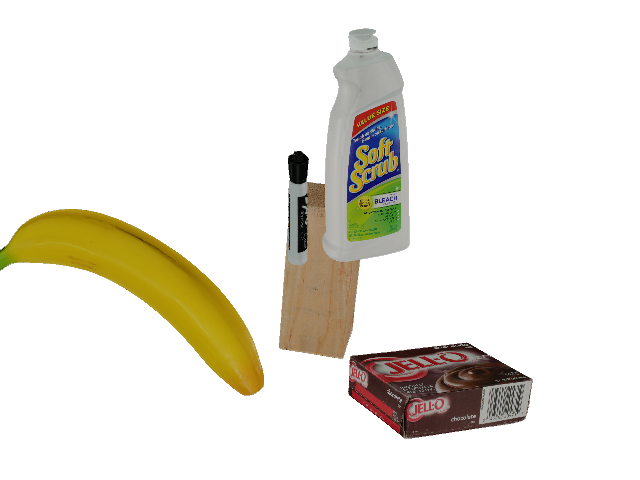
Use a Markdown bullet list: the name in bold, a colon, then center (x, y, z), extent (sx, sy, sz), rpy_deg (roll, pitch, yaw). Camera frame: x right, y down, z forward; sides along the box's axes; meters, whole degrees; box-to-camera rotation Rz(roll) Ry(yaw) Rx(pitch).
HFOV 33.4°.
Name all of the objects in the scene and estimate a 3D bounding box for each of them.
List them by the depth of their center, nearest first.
- **banana**: center (-0.115, 0.028, 0.678), extent (0.198, 0.070, 0.037), rpy_deg (25, 27, 5)
- **pudding box**: center (0.090, 0.113, 0.818), extent (0.113, 0.039, 0.090), rpy_deg (-1, 15, -26)
- **marker**: center (-0.021, -0.030, 0.987), extent (0.020, 0.121, 0.020), rpy_deg (1, 37, -1)
- **bleach bottle**: center (0.046, -0.106, 1.183), extent (0.102, 0.251, 0.068), rpy_deg (-10, 24, -12)
- **wood block**: center (0.002, 0.038, 1.401), extent (0.090, 0.206, 0.090), rpy_deg (8, 23, 7)
